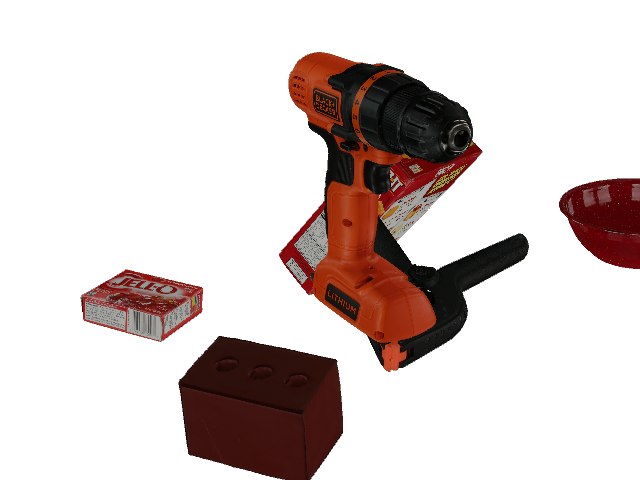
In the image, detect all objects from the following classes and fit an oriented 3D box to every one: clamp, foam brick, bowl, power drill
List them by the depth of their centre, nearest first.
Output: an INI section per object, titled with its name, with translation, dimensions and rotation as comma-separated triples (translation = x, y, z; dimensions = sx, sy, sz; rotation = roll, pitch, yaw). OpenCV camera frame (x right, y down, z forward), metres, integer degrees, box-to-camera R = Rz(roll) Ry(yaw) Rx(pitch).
[foam brick]
translation = -0.033, 0.095, 0.603
dimensions = 0.078, 0.051, 0.053
rotation = 9, 29, 21
[power drill]
translation = 0.042, -0.028, 0.738
dimensions = 0.057, 0.188, 0.185
rotation = -14, 26, -25
[clamp]
translation = 0.080, 0.037, 0.950
dimensions = 0.165, 0.036, 0.209
rotation = 14, 38, 20
[bowl]
translation = 0.329, -0.013, 1.109
dimensions = 0.162, 0.055, 0.162
rotation = -3, 23, 1

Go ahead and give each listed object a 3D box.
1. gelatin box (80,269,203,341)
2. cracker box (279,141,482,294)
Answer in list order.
[gelatin box]
translation = -0.165, 0.058, 0.993
dimensions = 0.089, 0.030, 0.073
rotation = 12, 23, 22
[cracker box]
translation = 0.067, -0.044, 1.250
dimensions = 0.163, 0.072, 0.214
rotation = -24, -20, -51
